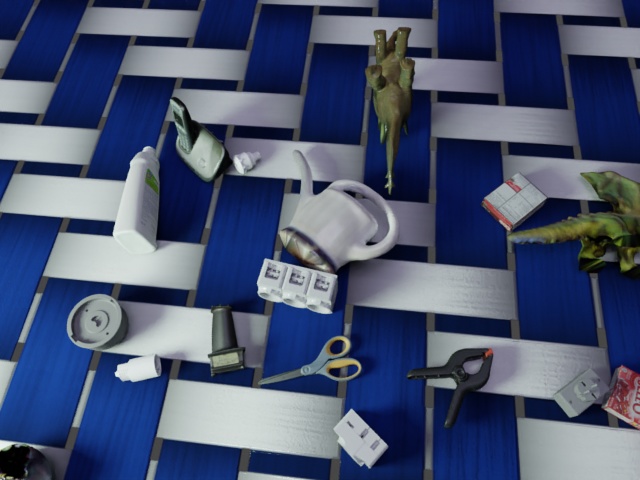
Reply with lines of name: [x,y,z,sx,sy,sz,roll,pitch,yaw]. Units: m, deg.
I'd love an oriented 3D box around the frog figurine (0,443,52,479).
frog figurine: [-0.546,0.451,0.902,0.137,0.124,0.158,8,101,-2]

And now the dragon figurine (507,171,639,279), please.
dragon figurine: [0.609,-0.055,1.098,0.410,0.119,0.249,11,48,6]

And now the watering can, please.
watering can: [0.003,-0.056,1.114,0.352,0.102,0.227,37,71,30]
